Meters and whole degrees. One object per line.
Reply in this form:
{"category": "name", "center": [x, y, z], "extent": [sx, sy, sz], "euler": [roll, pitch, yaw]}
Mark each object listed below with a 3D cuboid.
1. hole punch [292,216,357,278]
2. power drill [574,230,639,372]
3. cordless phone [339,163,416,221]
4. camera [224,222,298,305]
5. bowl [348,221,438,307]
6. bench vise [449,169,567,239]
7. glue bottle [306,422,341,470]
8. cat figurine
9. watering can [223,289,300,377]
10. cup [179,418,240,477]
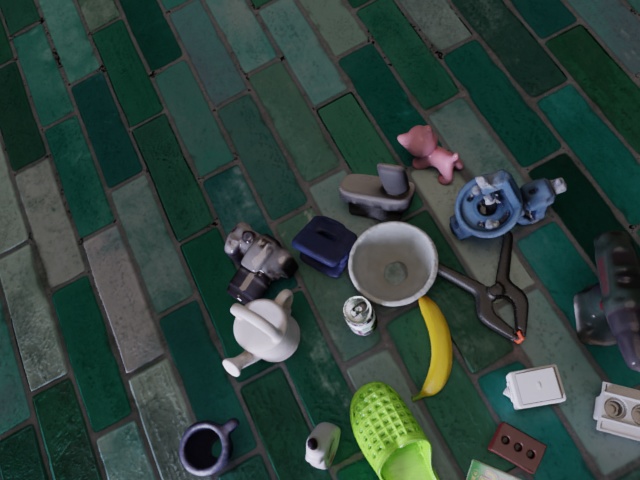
{"category": "hole punch", "center": [0.010, 0.004, 1.124], "extent": [0.108, 0.091, 0.101], "euler": [27, 77, 18]}
{"category": "power drill", "center": [0.479, 0.110, 0.934], "extent": [0.075, 0.209, 0.229], "euler": [-2, 70, 10]}
{"category": "cordless phone", "center": [0.106, -0.113, 1.097], "extent": [0.147, 0.185, 0.094], "euler": [8, 72, 13]}
{"category": "camera", "center": [-0.138, 0.052, 1.129], "extent": [0.143, 0.101, 0.137], "euler": [30, 78, 19]}
{"category": "bowl", "center": [0.141, 0.053, 1.091], "extent": [0.167, 0.075, 0.167], "euler": [-3, 70, 9]}
{"category": "bench vise", "center": [0.333, -0.089, 1.027], "extent": [0.207, 0.220, 0.121], "euler": [-34, 68, -2]}
{"category": "glue bottle", "center": [-0.001, 0.344, 0.959], "extent": [0.037, 0.173, 0.078], "euler": [11, 73, 14]}
{"category": "cat figurine", "center": [0.221, -0.181, 1.137], "extent": [0.127, 0.118, 0.067], "euler": [30, 79, 19]}
{"category": "watering can", "center": [-0.106, 0.165, 1.032], "extent": [0.100, 0.194, 0.173], "euler": [8, 72, 14]}
{"category": "cup", "center": [-0.183, 0.364, 1.028], "extent": [0.118, 0.095, 0.091], "euler": [-42, 68, -6]}
